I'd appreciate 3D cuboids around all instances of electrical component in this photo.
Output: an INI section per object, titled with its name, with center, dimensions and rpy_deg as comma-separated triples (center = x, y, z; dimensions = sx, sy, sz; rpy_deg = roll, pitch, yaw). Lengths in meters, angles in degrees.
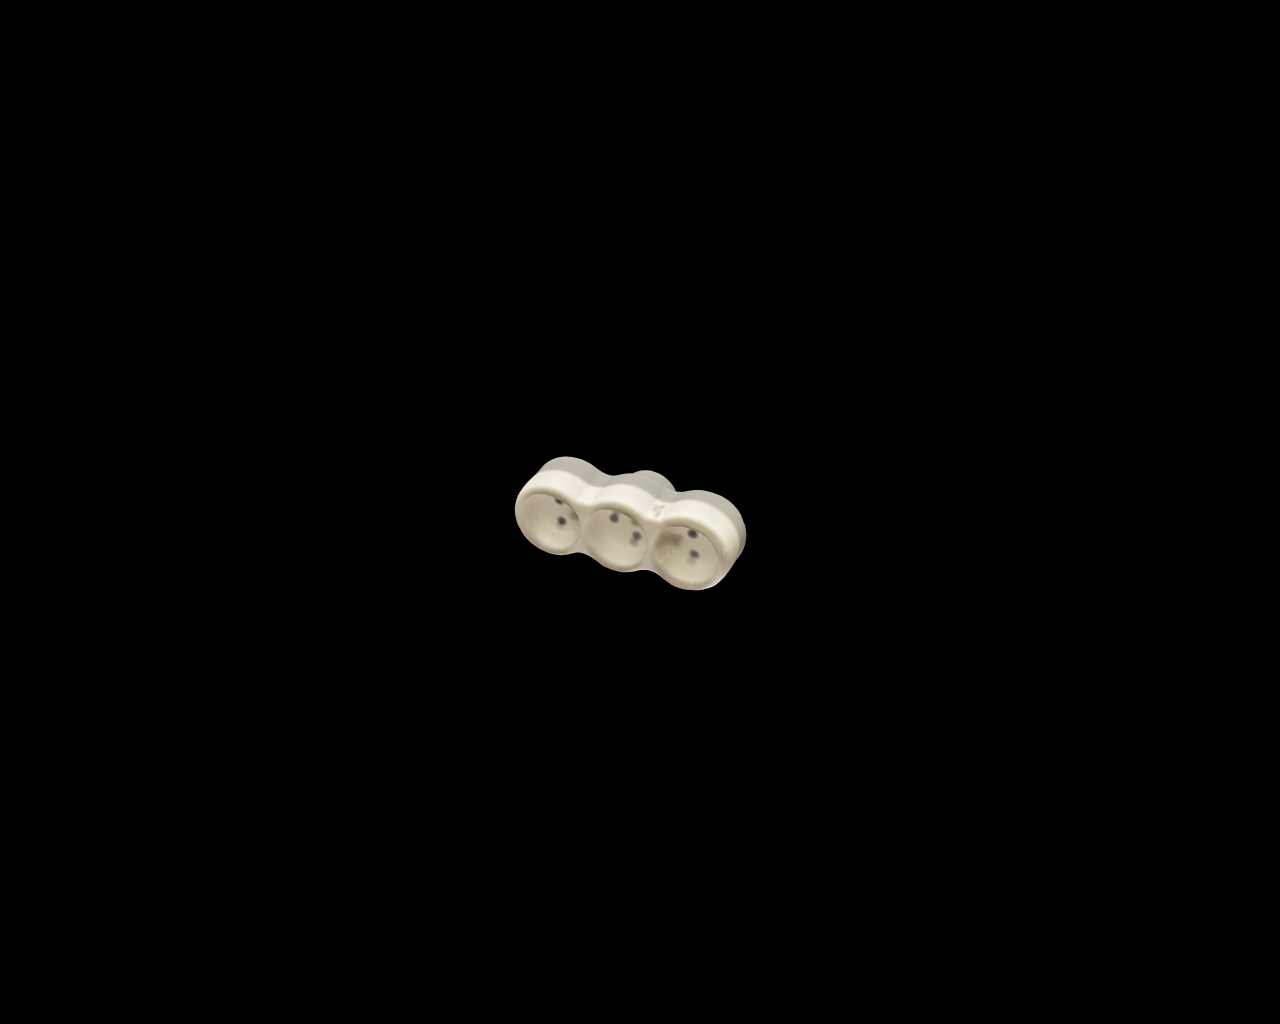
[electrical component]
center = 0.001, -0.003, 0.650
dimensions = 0.138, 0.052, 0.074
rpy_deg = 14, 36, 20
